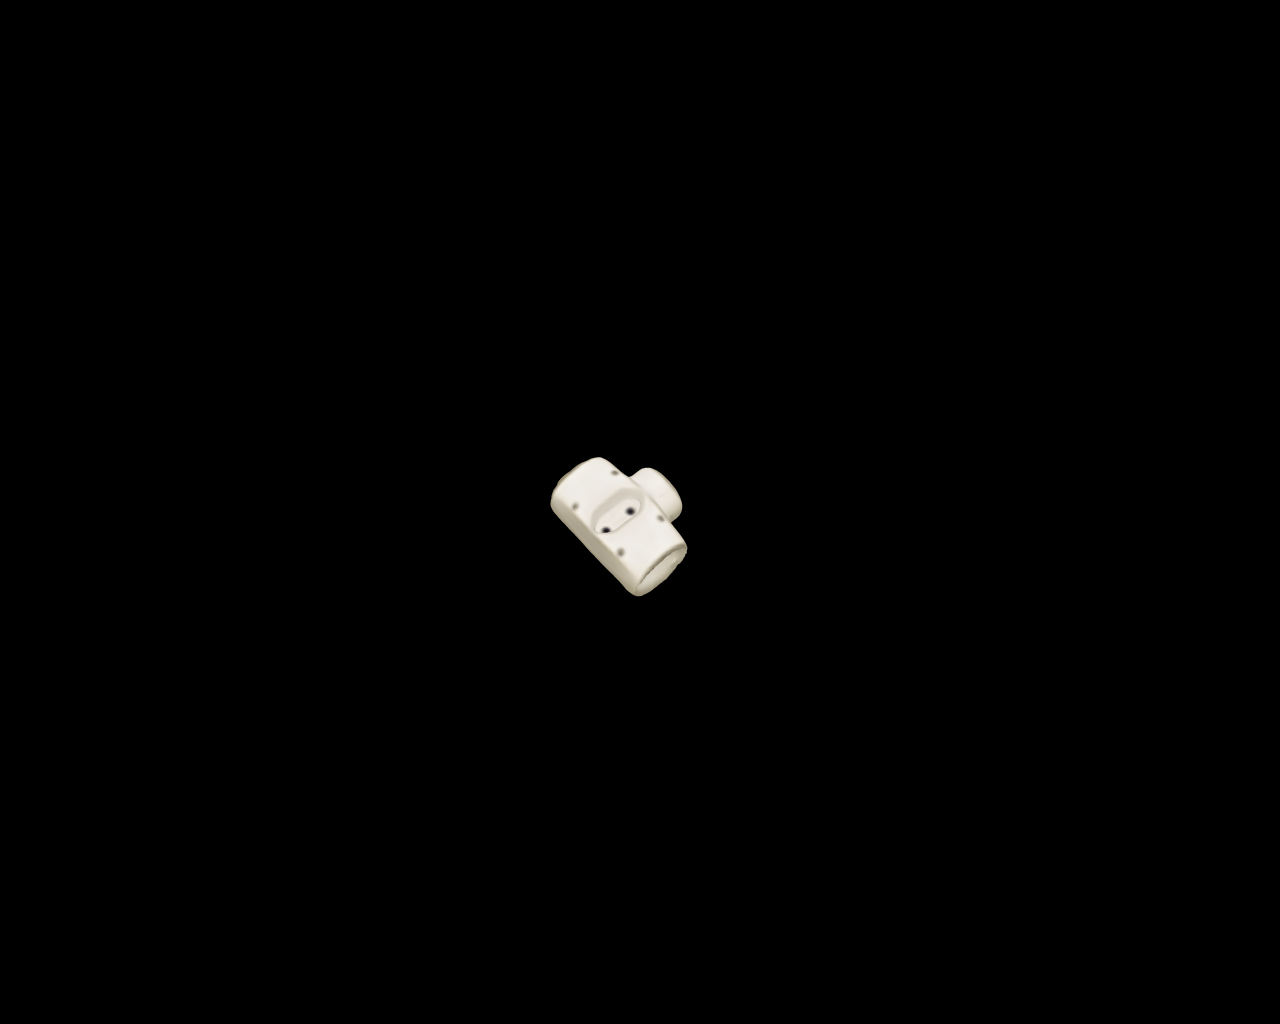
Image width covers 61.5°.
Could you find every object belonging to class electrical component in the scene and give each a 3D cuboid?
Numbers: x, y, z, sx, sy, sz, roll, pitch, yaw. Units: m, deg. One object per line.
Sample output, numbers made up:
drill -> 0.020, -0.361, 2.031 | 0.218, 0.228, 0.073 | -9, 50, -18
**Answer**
electrical component -> 0.001, -0.003, 0.650 | 0.079, 0.077, 0.043 | -38, -19, -16
